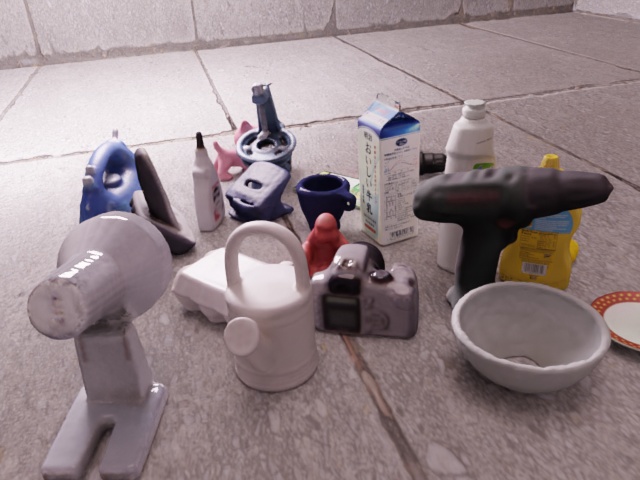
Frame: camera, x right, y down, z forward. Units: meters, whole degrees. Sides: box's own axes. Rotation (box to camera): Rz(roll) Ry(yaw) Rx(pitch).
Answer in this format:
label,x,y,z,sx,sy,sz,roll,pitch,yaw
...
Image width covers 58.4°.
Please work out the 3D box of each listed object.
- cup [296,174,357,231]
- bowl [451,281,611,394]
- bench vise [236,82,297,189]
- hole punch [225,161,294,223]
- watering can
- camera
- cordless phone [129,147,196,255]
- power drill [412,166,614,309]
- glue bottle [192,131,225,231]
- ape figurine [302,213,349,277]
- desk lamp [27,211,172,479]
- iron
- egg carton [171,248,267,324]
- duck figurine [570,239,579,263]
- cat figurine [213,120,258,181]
label,x,y,z,sx,sy,sz,roll,pitch,yaw
cup,0.017,-0.051,0.965,0.117,0.095,0.092,23,38,39
bowl,0.233,0.120,0.651,0.167,0.075,0.167,-2,29,2
bench vise,-0.115,-0.222,1.162,0.121,0.220,0.207,-8,29,-8
hole punch,-0.111,-0.085,1.046,0.108,0.091,0.101,22,38,38
watering can,-0.056,0.072,0.646,0.101,0.194,0.172,-7,29,-6
camera,0.064,0.051,0.769,0.143,0.101,0.137,4,29,13
cordless phone,-0.271,-0.075,0.946,0.094,0.185,0.147,-15,31,-20
power drill,0.231,0.000,0.731,0.229,0.209,0.076,10,31,23
glue bottle,-0.202,-0.107,1.009,0.037,0.173,0.078,0,29,7
ape figurine,0.008,0.003,0.871,0.077,0.092,0.076,2,29,10
desk lamp,-0.223,0.098,0.595,0.118,0.214,0.203,-3,29,1
iron,-0.395,-0.105,1.060,0.118,0.141,0.258,-4,29,0
egg carton,-0.125,0.068,0.790,0.149,0.069,0.107,17,35,33
duck figurine,0.357,-0.015,0.873,0.077,0.086,0.104,4,29,13
cat figurine,-0.173,-0.203,1.240,0.128,0.118,0.067,-18,32,-25
